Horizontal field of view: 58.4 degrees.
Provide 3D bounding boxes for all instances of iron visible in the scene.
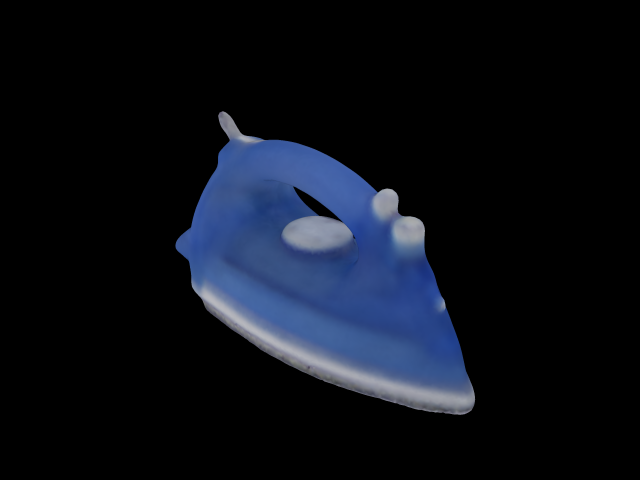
[{"bbox_3d":[0.004,0.001,0.400,0.257,0.141,0.119,25,37,39],"label":"iron"}]
